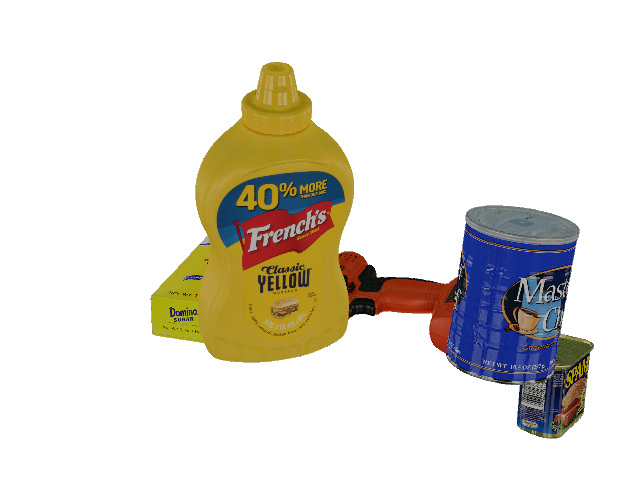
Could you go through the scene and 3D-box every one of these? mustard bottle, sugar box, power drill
[{"bbox_3d":[-0.028,-0.017,0.653,0.096,0.192,0.058,-7,33,-14],"label":"mustard bottle"},{"bbox_3d":[-0.080,0.036,0.983,0.093,0.048,0.176,7,27,12],"label":"sugar box"},{"bbox_3d":[0.065,0.073,1.143,0.188,0.057,0.184,9,30,21],"label":"power drill"}]

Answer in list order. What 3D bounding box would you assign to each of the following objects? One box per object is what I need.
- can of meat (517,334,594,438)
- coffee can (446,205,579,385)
[{"bbox_3d":[0.252,0.157,1.154,0.058,0.084,0.101,11,17,32],"label":"can of meat"},{"bbox_3d":[0.176,0.048,0.986,0.103,0.140,0.103,5,17,-2],"label":"coffee can"}]
